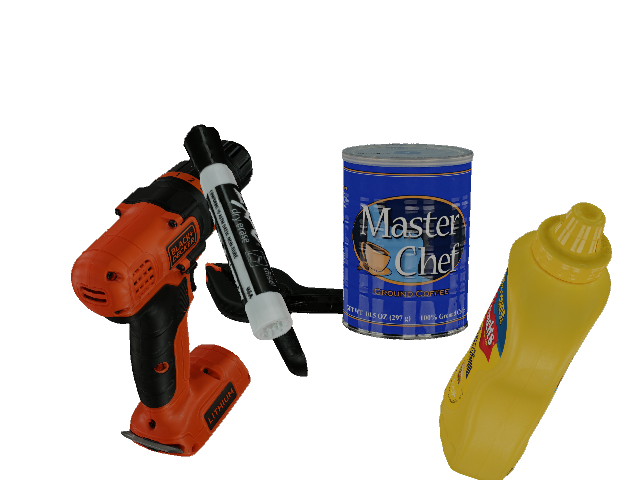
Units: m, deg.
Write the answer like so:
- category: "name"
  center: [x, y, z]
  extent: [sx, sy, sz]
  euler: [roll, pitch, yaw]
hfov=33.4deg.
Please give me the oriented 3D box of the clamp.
- category: "clamp"
  center: [-0.049, 0.073, 1.147]
  extent: [0.210, 0.036, 0.164]
  euler: [17, 32, 26]

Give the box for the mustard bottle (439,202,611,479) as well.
- category: "mustard bottle"
  center: [0.121, 0.052, 0.618]
  extent: [0.058, 0.192, 0.096]
  euler: [19, 45, 3]

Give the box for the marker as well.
- category: "marker"
  center: [-0.042, -0.008, 0.514]
  extent: [0.020, 0.121, 0.020]
  euler: [-17, -30, -10]

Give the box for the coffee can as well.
- category: "coffee can"
  center: [0.068, -0.002, 0.849]
  extent: [0.103, 0.140, 0.103]
  euler: [0, 11, 0]

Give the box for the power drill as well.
- category: "power drill"
  center: [-0.095, 0.041, 0.748]
  extent: [0.057, 0.188, 0.184]
  euler: [11, 36, 25]
